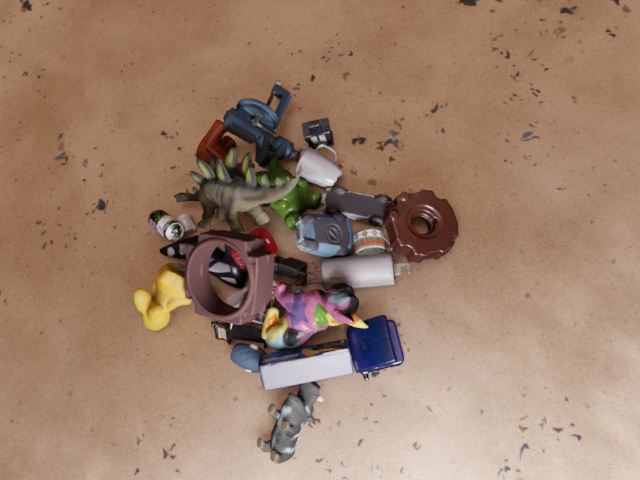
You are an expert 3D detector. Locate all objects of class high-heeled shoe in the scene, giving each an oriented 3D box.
[{"bbox_3d":[-0.299,0.063,1.378,0.249,0.086,0.145,-8,101,29],"label":"high-heeled shoe"}]

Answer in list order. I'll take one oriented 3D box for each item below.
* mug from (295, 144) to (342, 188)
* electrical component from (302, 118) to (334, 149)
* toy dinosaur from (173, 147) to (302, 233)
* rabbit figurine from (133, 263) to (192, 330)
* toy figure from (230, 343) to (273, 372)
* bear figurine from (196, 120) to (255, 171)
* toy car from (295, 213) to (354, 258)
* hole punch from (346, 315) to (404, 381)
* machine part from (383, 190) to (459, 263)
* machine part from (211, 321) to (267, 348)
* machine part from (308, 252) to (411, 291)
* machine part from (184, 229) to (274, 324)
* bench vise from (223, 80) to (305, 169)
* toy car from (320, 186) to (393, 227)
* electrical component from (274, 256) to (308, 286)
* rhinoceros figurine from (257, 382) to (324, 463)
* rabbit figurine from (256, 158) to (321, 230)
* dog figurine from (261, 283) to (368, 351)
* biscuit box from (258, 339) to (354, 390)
[{"bbox_3d":[0.007,-0.186,1.384,0.107,0.080,0.109,31,73,9],"label":"mug"},{"bbox_3d":[-0.009,-0.283,1.396,0.075,0.119,0.048,-12,69,11],"label":"electrical component"},{"bbox_3d":[-0.205,-0.114,1.286,0.472,0.198,0.105,4,31,37],"label":"toy dinosaur"},{"bbox_3d":[-0.378,0.152,1.316,0.122,0.162,0.173,37,99,10],"label":"rabbit figurine"},{"bbox_3d":[-0.131,0.283,1.249,0.155,0.064,0.058,17,37,13],"label":"toy figure"},{"bbox_3d":[-0.229,-0.204,1.417,0.196,0.120,0.132,33,77,19],"label":"bear figurine"},{"bbox_3d":[-0.003,-0.004,1.297,0.103,0.161,0.109,-27,67,50],"label":"toy car"},{"bbox_3d":[0.119,0.233,1.198,0.116,0.092,0.142,-17,71,10],"label":"hole punch"},{"bbox_3d":[0.237,-0.034,1.256,0.179,0.056,0.179,4,69,-10],"label":"machine part"},{"bbox_3d":[-0.187,0.223,1.280,0.139,0.084,0.039,6,46,6],"label":"machine part"},{"bbox_3d":[0.091,0.074,1.266,0.243,0.079,0.079,-7,69,10],"label":"machine part"},{"bbox_3d":[-0.213,0.083,1.242,0.201,0.087,0.201,10,102,24],"label":"machine part"},{"bbox_3d":[-0.129,-0.318,1.422,0.224,0.129,0.240,23,66,-5],"label":"bench vise"},{"bbox_3d":[0.097,-0.083,1.334,0.202,0.056,0.073,13,80,18],"label":"toy car"},{"bbox_3d":[-0.075,0.076,1.308,0.102,0.078,0.045,16,109,16],"label":"electrical component"},{"bbox_3d":[-0.058,0.394,1.167,0.073,0.112,0.190,23,89,48],"label":"rhinoceros figurine"},{"bbox_3d":[-0.085,-0.133,1.330,0.121,0.170,0.159,-40,68,-5],"label":"rabbit figurine"},{"bbox_3d":[-0.007,0.179,1.198,0.219,0.108,0.191,13,79,36],"label":"dog figurine"},{"bbox_3d":[-0.032,0.271,1.175,0.203,0.059,0.062,-11,103,0],"label":"biscuit box"}]
